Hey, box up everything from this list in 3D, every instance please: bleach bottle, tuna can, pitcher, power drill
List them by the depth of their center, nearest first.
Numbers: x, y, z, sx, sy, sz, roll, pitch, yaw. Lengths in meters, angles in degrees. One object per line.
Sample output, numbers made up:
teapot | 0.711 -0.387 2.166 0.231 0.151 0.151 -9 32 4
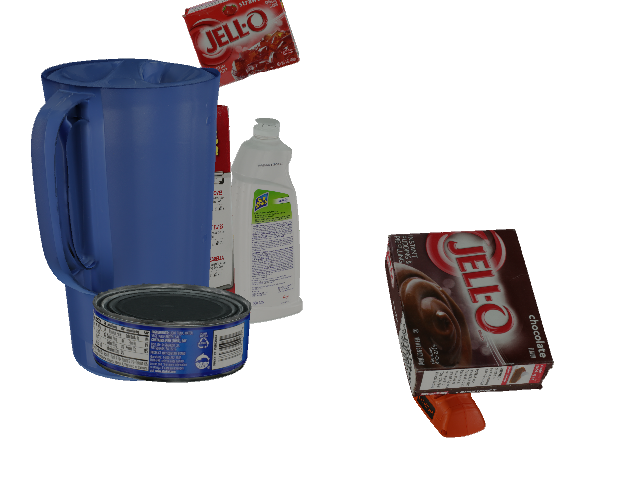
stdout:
tuna can | -0.081 0.049 0.583 0.086 0.034 0.086 4 10 -1
pitcher | -0.150 -0.016 0.829 0.149 0.243 0.145 -5 19 -19
power drill | 0.143 0.112 1.139 0.057 0.188 0.184 -7 24 -13
bleach bottle | -0.066 -0.027 1.316 0.102 0.251 0.068 -11 26 -35

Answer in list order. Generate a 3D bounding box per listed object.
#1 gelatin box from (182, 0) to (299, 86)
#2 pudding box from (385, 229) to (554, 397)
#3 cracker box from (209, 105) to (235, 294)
gelatin box | -0.072 -0.186 0.970 0.089 0.073 0.030 -16 24 5
pudding box | 0.095 0.046 0.706 0.090 0.113 0.039 -3 -37 -6
cracker box | -0.166 -0.022 1.073 0.072 0.214 0.163 10 20 37
